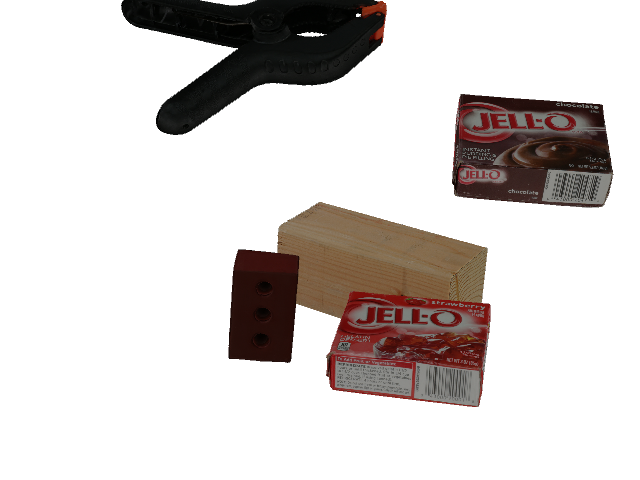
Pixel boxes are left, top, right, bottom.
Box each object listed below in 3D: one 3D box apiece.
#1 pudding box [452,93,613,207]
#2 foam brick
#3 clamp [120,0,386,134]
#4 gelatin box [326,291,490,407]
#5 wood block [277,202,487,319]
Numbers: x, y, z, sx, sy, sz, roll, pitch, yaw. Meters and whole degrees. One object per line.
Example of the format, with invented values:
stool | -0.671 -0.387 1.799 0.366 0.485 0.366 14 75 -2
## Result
pudding box | 0.158 -0.069 0.803 0.113 0.039 0.090 6 42 3
foam brick | -0.046 0.053 0.869 0.053 0.078 0.051 4 16 0
clamp | -0.038 -0.119 0.678 0.171 0.120 0.039 -6 -31 -6
gelatin box | 0.054 0.062 0.632 0.089 0.030 0.073 6 28 11
wood block | 0.063 0.036 1.144 0.206 0.091 0.090 17 29 28
